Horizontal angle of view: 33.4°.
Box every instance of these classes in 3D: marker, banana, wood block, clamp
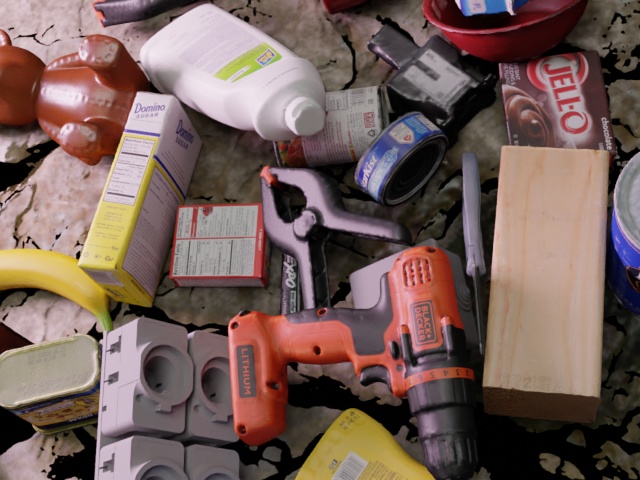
[{"bbox_3d":[-0.026,0.030,0.962,0.020,0.020,0.121,-3,67,10],"label":"marker"},{"bbox_3d":[-0.279,0.040,1.001,0.198,0.037,0.069,8,68,15],"label":"banana"},{"bbox_3d":[0.186,0.036,0.874,0.090,0.091,0.206,4,68,12],"label":"wood block"},{"bbox_3d":[-0.129,-0.263,1.079,0.210,0.036,0.164,-12,26,22],"label":"clamp"},{"bbox_3d":[-0.006,0.001,0.928,0.120,0.039,0.172,-52,49,4],"label":"clamp"}]

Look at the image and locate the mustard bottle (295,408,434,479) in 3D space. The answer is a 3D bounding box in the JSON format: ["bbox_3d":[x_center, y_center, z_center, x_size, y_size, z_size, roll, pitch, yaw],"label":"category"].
[{"bbox_3d":[0.075,0.222,0.836,0.192,0.058,0.096,32,79,22],"label":"mustard bottle"}]

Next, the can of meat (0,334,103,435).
[{"bbox_3d":[-0.222,0.125,0.927,0.102,0.084,0.057,-14,65,6],"label":"can of meat"}]

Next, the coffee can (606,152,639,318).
[{"bbox_3d":[0.281,-0.003,0.842,0.103,0.140,0.103,-4,67,10],"label":"coffee can"}]

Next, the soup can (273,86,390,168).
[{"bbox_3d":[0.011,-0.103,0.983,0.102,0.068,0.068,-7,66,9],"label":"soup can"}]

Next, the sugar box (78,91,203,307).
[{"bbox_3d":[-0.162,-0.037,0.979,0.048,0.093,0.176,7,68,14],"label":"sugar box"}]

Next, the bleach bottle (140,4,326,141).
[{"bbox_3d":[-0.072,-0.141,0.959,0.102,0.068,0.251,-38,37,-8],"label":"bleach bottle"}]

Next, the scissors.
[{"bbox_3d":[0.125,-0.001,0.863,0.016,0.096,0.201,-3,27,7],"label":"scissors"}]

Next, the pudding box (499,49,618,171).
[{"bbox_3d":[0.212,-0.112,0.960,0.090,0.039,0.113,-7,66,9],"label":"pudding box"}]

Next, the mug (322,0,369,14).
[{"bbox_3d":[0.030,-0.280,1.049,0.081,0.093,0.117,-21,48,8],"label":"mug"}]

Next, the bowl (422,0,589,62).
[{"bbox_3d":[0.179,-0.211,0.981,0.162,0.055,0.162,-14,36,11],"label":"bowl"}]

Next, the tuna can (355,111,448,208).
[{"bbox_3d":[0.073,-0.070,0.946,0.086,0.086,0.034,-43,68,-8],"label":"tuna can"}]

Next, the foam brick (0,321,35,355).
[{"bbox_3d":[-0.298,0.104,0.956,0.053,0.078,0.051,8,70,17],"label":"foam brick"}]

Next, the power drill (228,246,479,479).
[{"bbox_3d":[0.026,0.108,0.827,0.188,0.057,0.184,-12,66,15],"label":"power drill"}]

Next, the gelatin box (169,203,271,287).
[{"bbox_3d":[-0.090,0.005,0.980,0.089,0.030,0.073,-1,68,11],"label":"gelatin box"}]
